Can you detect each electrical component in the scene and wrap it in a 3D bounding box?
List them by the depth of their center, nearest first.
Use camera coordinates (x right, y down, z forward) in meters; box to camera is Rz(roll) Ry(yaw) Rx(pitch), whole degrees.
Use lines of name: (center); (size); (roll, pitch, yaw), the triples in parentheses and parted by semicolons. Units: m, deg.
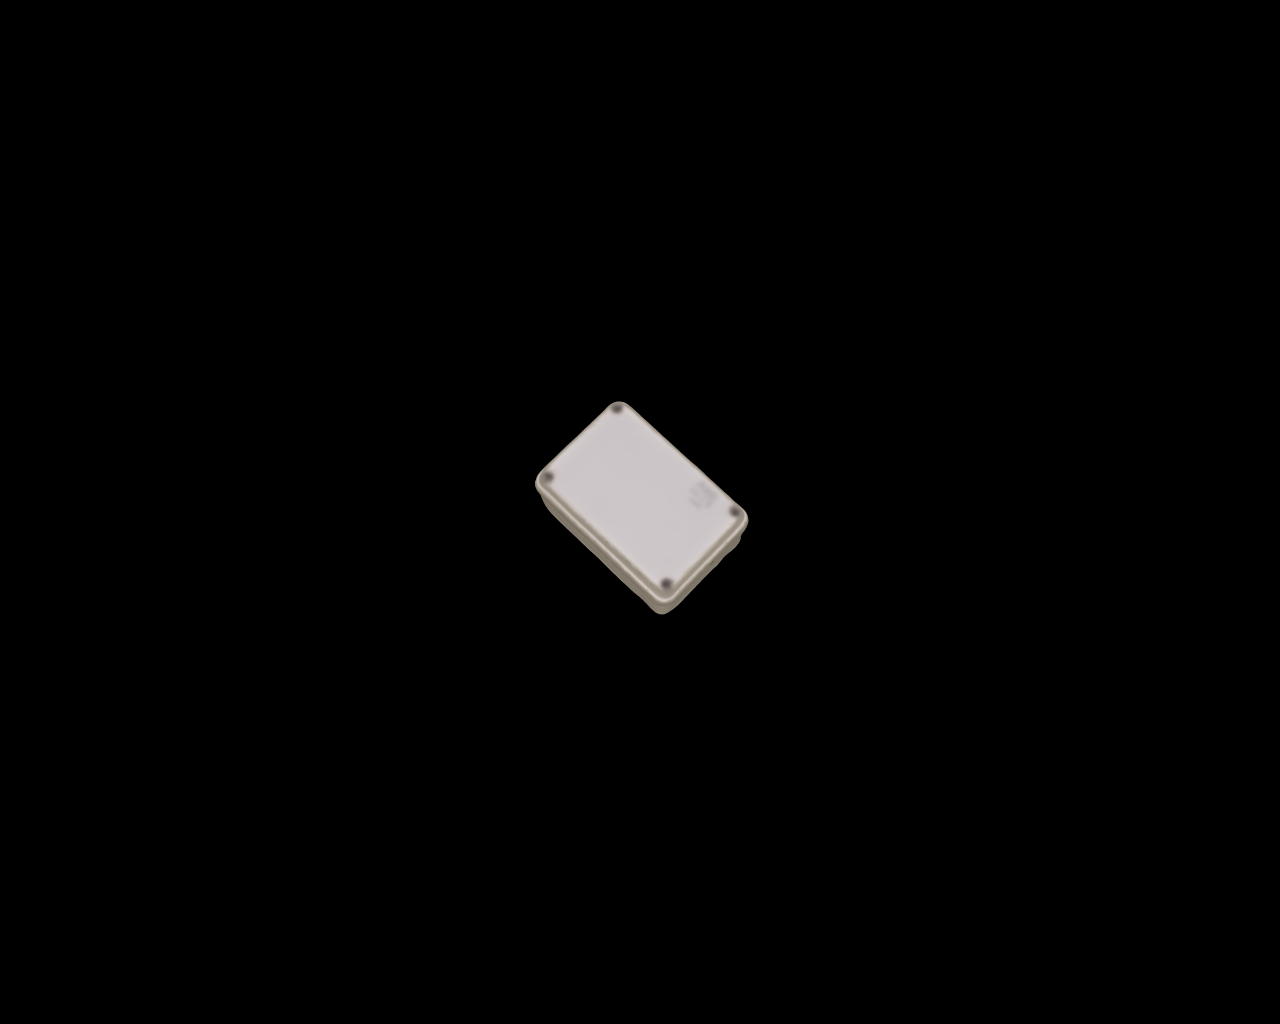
electrical component: (0.001, -0.003, 0.650); (0.113, 0.078, 0.057); (43, -12, 11)
